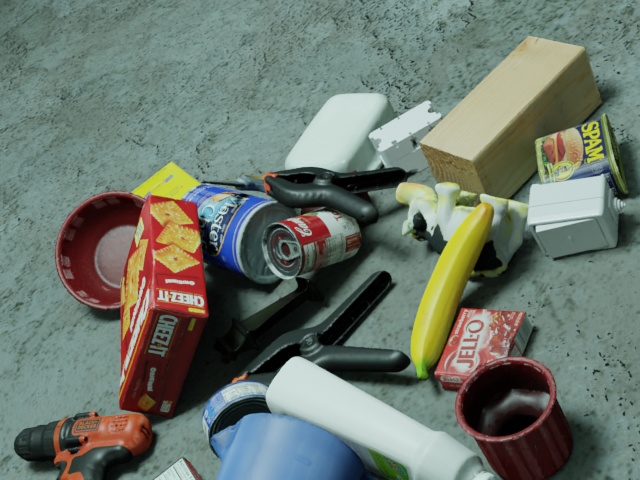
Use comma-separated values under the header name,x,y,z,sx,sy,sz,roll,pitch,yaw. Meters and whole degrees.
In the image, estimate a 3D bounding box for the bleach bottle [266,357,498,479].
name,x,y,z,sx,sy,sz,roll,pitch,yaw
bleach bottle,0.065,0.194,1.013,0.251,0.102,0.068,21,66,39

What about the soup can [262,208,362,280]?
name,x,y,z,sx,sy,sz,roll,pitch,yaw
soup can,-0.008,0.002,1.260,0.102,0.068,0.069,-18,23,-40

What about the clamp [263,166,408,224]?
name,x,y,z,sx,sy,sz,roll,pitch,yaw
clamp,0.018,-0.064,1.277,0.172,0.039,0.120,14,28,28

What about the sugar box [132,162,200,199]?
name,x,y,z,sx,sy,sz,roll,pitch,yaw
sugar box,-0.198,-0.042,1.496,0.093,0.048,0.176,-40,36,-13

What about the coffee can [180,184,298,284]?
name,x,y,z,sx,sy,sz,roll,pitch,yaw
coffee can,-0.105,-0.010,1.346,0.141,0.102,0.102,16,57,45

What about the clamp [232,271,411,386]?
name,x,y,z,sx,sy,sz,roll,pitch,yaw
clamp,0.002,0.126,1.165,0.210,0.036,0.164,-30,29,6

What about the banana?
name,x,y,z,sx,sy,sz,roll,pitch,yaw
banana,0.136,0.056,1.115,0.070,0.037,0.198,-7,60,69

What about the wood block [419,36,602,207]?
name,x,y,z,sx,sy,sz,roll,pitch,yaw
wood block,0.228,-0.139,1.270,0.206,0.090,0.091,-44,39,-17

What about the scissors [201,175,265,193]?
name,x,y,z,sx,sy,sz,roll,pitch,yaw
scissors,-0.076,-0.064,1.333,0.096,0.016,0.201,16,8,9

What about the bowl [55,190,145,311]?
name,x,y,z,sx,sy,sz,roll,pitch,yaw
bowl,-0.271,0.018,1.435,0.162,0.055,0.162,-2,79,10

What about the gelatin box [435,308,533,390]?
name,x,y,z,sx,sy,sz,roll,pitch,yaw
gelatin box,0.165,0.111,1.077,0.073,0.030,0.089,1,47,36

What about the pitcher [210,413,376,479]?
name,x,y,z,sx,sy,sz,roll,pitch,yaw
pitcher,-0.046,0.291,0.953,0.149,0.145,0.242,-15,42,42

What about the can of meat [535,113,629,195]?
name,x,y,z,sx,sy,sz,roll,pitch,yaw
can of meat,0.291,-0.084,1.192,0.084,0.057,0.102,-18,38,21

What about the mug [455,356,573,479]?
name,x,y,z,sx,sy,sz,roll,pitch,yaw
mug,0.175,0.160,0.972,0.093,0.081,0.117,-33,37,-2

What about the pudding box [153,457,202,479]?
name,x,y,z,sx,sy,sz,roll,pitch,yaw
pudding box,-0.161,0.290,1.096,0.113,0.039,0.090,-36,36,-9

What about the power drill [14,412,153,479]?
name,x,y,z,sx,sy,sz,roll,pitch,yaw
power drill,-0.290,0.276,1.186,0.185,0.057,0.187,-12,41,25

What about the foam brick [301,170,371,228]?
name,x,y,z,sx,sy,sz,roll,pitch,yaw
foam brick,0.021,-0.041,1.336,0.078,0.053,0.051,-20,38,13

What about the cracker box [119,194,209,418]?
name,x,y,z,sx,sy,sz,roll,pitch,yaw
cracker box,-0.190,0.074,1.260,0.072,0.164,0.214,11,35,-17

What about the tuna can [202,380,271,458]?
name,x,y,z,sx,sy,sz,roll,pitch,yaw
tuna can,-0.079,0.190,1.114,0.086,0.086,0.034,-33,35,-2
